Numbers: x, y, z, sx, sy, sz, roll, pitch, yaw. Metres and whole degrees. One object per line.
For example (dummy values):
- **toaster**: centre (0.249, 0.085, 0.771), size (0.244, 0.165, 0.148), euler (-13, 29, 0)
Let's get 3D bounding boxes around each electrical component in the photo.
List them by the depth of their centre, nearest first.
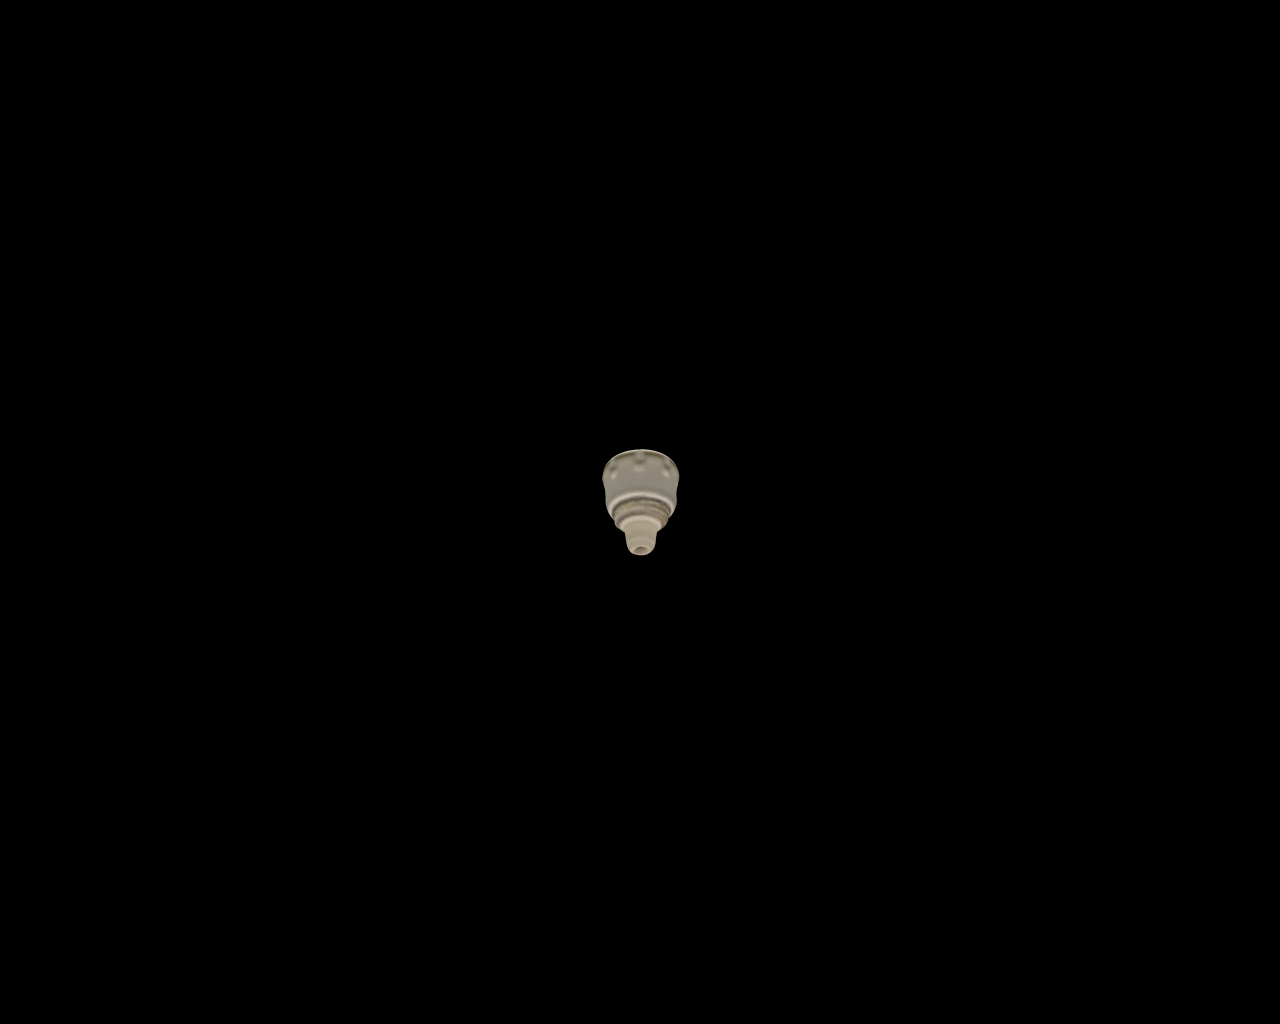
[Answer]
- **electrical component**: centre (0.001, -0.003, 0.650), size (0.048, 0.062, 0.048), euler (0, -30, 0)
